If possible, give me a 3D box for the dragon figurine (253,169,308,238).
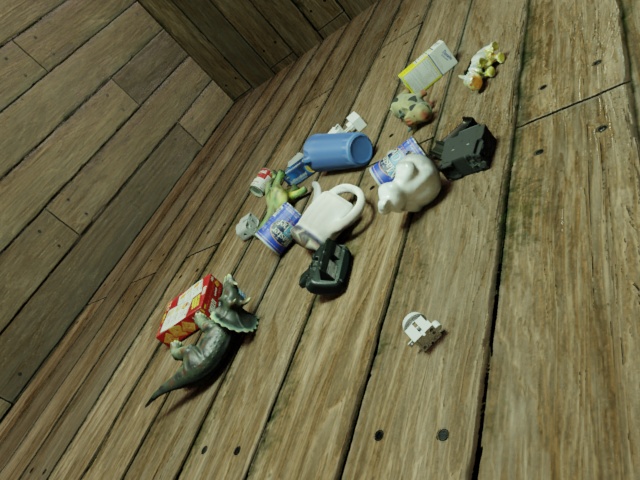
[{"bbox_3d":[-0.176,-0.118,1.825,0.244,0.121,0.410,-58,19,-9],"label":"dragon figurine"}]

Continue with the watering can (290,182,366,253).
[{"bbox_3d":[0.004,-0.074,1.470,0.226,0.103,0.350,-49,26,-8],"label":"watering can"}]

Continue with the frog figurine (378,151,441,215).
[{"bbox_3d":[0.205,-0.123,1.205,0.123,0.134,0.162,23,46,34],"label":"frog figurine"}]
